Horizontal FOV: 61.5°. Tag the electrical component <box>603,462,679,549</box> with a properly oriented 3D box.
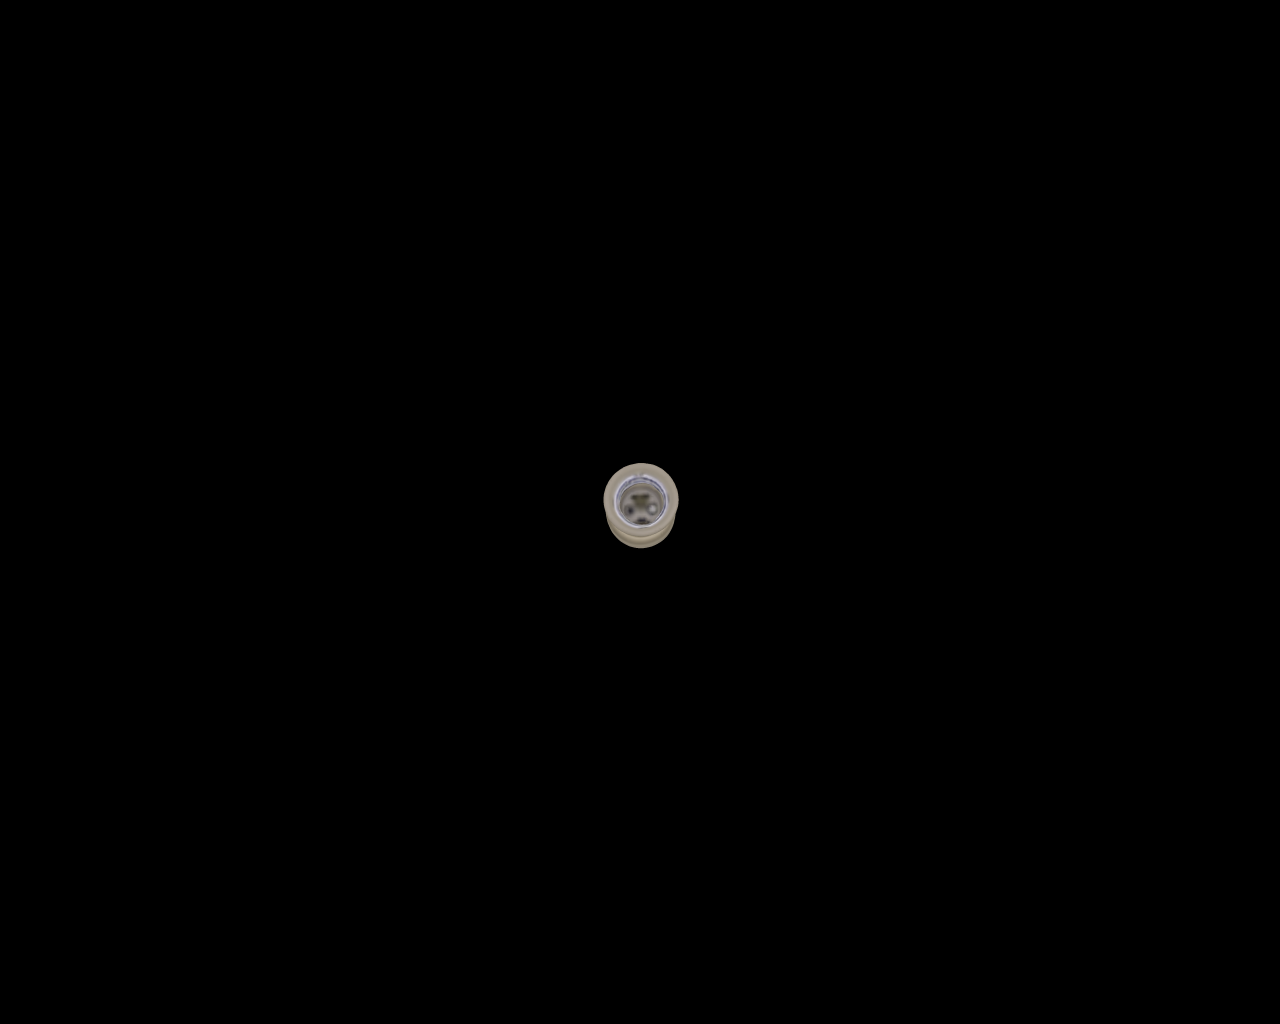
[{"bbox_3d":[0.001,-0.003,0.650,0.045,0.045,0.055,0,-12,0],"label":"electrical component"}]
